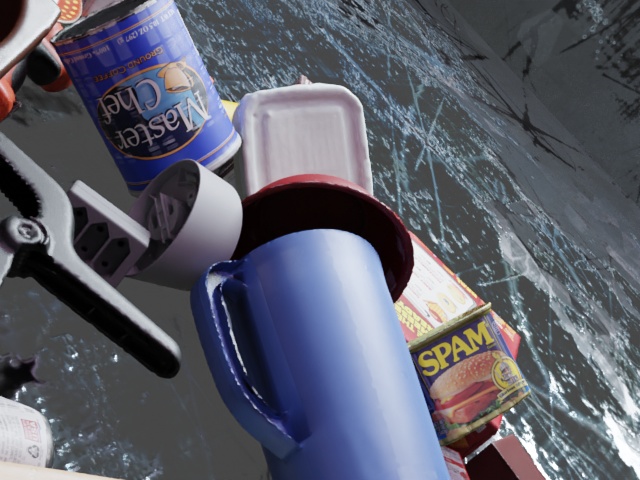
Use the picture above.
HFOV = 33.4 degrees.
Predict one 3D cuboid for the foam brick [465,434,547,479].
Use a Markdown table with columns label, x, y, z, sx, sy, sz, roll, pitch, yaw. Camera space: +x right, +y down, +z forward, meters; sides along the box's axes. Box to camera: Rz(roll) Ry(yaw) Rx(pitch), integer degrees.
| label | x | y | z | sx | sy | sz | roll | pitch | yaw |
| --- | --- | --- | --- | --- | --- | --- | --- | --- | --- |
| foam brick | 0.165 | 0.219 | 0.936 | 0.052 | 0.051 | 0.078 | 4 | 46 | -57 |

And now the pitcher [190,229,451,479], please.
| label | x | y | z | sx | sy | sz | roll | pitch | yaw |
| --- | --- | --- | --- | --- | --- | --- | --- | --- | --- |
| pitcher | 0.005 | 0.117 | 0.745 | 0.145 | 0.149 | 0.243 | 83 | -9 | -49 |

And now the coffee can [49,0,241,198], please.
| label | x | y | z | sx | sy | sz | roll | pitch | yaw |
| --- | --- | --- | --- | --- | --- | --- | --- | --- | --- |
| coffee can | -0.138 | -0.119 | 0.859 | 0.102 | 0.103 | 0.140 | -80 | 148 | -63 |

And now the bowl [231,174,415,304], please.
| label | x | y | z | sx | sy | sz | roll | pitch | yaw |
| --- | --- | --- | --- | --- | --- | --- | --- | --- | --- |
| bowl | -0.006 | 0.001 | 0.862 | 0.162 | 0.162 | 0.055 | 34 | 34 | -25 |

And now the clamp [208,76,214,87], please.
| label | x | y | z | sx | sy | sz | roll | pitch | yaw |
| --- | --- | --- | --- | --- | --- | --- | --- | --- | --- |
| clamp | -0.150 | -0.131 | 1.012 | 0.120 | 0.039 | 0.171 | 45 | 24 | -15 |

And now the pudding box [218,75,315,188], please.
| label | x | y | z | sx | sy | sz | roll | pitch | yaw |
| --- | --- | --- | --- | --- | --- | --- | --- | --- | --- |
| pudding box | -0.046 | -0.099 | 1.036 | 0.039 | 0.114 | 0.090 | 41 | 22 | -16 |

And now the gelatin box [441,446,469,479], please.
| label | x | y | z | sx | sy | sz | roll | pitch | yaw |
| --- | --- | --- | --- | --- | --- | --- | --- | --- | --- |
| gelatin box | 0.091 | 0.201 | 0.867 | 0.073 | 0.030 | 0.089 | 29 | 27 | -31 |

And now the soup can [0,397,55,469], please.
| label | x | y | z | sx | sy | sz | roll | pitch | yaw |
| --- | --- | --- | --- | --- | --- | --- | --- | --- | --- |
| soup can | -0.187 | 0.100 | 0.507 | 0.102 | 0.069 | 0.068 | 27 | 28 | -38 |

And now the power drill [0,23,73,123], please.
| label | x | y | z | sx | sy | sz | roll | pitch | yaw |
| --- | --- | --- | --- | --- | --- | --- | --- | --- | --- |
| power drill | -0.266 | -0.171 | 0.816 | 0.184 | 0.057 | 0.187 | 51 | 22 | -20 |

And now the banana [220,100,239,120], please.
| label | x | y | z | sx | sy | sz | roll | pitch | yaw |
| --- | --- | --- | --- | --- | --- | --- | --- | --- | --- |
| banana | -0.130 | -0.128 | 0.959 | 0.197 | 0.037 | 0.069 | 22 | 39 | -34 |

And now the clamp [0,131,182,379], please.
| label | x | y | z | sx | sy | sz | roll | pitch | yaw |
| --- | --- | --- | --- | --- | --- | --- | --- | --- | --- |
| clamp | -0.193 | 0.010 | 0.656 | 0.164 | 0.036 | 0.210 | -7 | 57 | -47 |

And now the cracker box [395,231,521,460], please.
| label | x | y | z | sx | sy | sz | roll | pitch | yaw |
| --- | --- | --- | --- | --- | --- | --- | --- | --- | --- |
| cracker box | 0.101 | 0.096 | 1.013 | 0.164 | 0.072 | 0.213 | 44 | 23 | -1 |

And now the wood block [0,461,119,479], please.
| label | x | y | z | sx | sy | sz | roll | pitch | yaw |
| --- | --- | --- | --- | --- | --- | --- | --- | --- | --- |
| wood block | -0.105 | 0.172 | 0.496 | 0.205 | 0.091 | 0.090 | 22 | 31 | -43 |

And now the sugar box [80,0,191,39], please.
| label | x | y | z | sx | sy | sz | roll | pitch | yaw |
| --- | --- | --- | --- | --- | --- | --- | --- | --- | --- |
| sugar box | -0.187 | -0.214 | 1.013 | 0.093 | 0.048 | 0.176 | 31 | 9 | -25 |

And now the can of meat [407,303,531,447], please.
| label | x | y | z | sx | sy | sz | roll | pitch | yaw |
| --- | --- | --- | --- | --- | --- | --- | --- | --- | --- |
| can of meat | 0.112 | 0.112 | 0.875 | 0.084 | 0.102 | 0.057 | 63 | -20 | 4 |
